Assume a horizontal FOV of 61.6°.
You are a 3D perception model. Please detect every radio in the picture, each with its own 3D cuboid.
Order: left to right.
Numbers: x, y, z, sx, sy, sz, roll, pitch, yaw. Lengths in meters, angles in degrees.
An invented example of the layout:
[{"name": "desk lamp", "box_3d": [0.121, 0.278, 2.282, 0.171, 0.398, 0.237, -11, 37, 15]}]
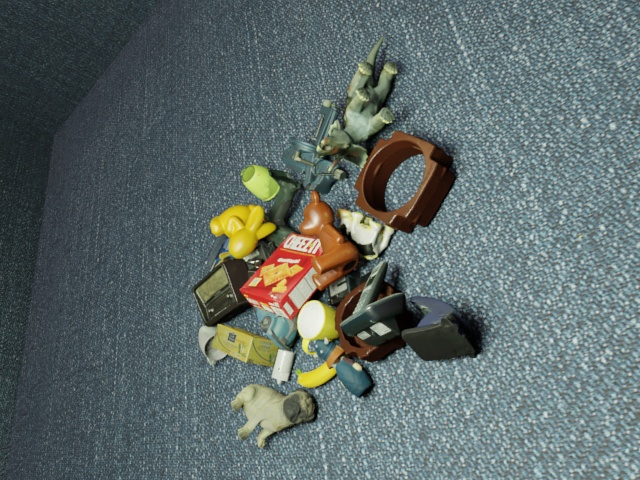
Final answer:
[{"name": "radio", "box_3d": [-0.272, 0.153, 1.517, 0.229, 0.073, 0.131, -37, 72, 48]}]

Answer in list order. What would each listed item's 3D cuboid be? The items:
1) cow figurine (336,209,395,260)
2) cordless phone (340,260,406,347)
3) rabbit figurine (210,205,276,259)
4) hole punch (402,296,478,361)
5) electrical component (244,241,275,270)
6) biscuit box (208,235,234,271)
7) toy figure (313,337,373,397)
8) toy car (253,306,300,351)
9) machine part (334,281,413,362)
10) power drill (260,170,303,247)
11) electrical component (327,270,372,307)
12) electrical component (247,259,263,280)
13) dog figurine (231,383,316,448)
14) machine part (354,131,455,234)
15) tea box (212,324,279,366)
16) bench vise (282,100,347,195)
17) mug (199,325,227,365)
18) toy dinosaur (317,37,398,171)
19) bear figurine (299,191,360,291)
[{"name": "cow figurine", "box_3d": [0.092, -0.015, 1.278, 0.168, 0.068, 0.098, 28, 102, 49]}, {"name": "cordless phone", "box_3d": [0.123, 0.109, 1.084, 0.146, 0.089, 0.184, -46, 17, 56]}, {"name": "rabbit figurine", "box_3d": [-0.199, -0.015, 1.435, 0.162, 0.121, 0.173, -28, 31, 9]}, {"name": "hole punch", "box_3d": [0.229, 0.163, 1.017, 0.116, 0.142, 0.092, -14, 40, 33]}, {"name": "electrical component", "box_3d": [-0.152, 0.083, 1.468, 0.115, 0.058, 0.134, -25, 82, 44]}, {"name": "biscuit box", "box_3d": [-0.276, 0.014, 1.608, 0.202, 0.059, 0.063, -56, 39, 41]}, {"name": "toy figure", "box_3d": [0.047, 0.274, 1.175, 0.064, 0.057, 0.155, -45, 68, 1]}, {"name": "toy car", "box_3d": [-0.097, 0.196, 1.367, 0.103, 0.109, 0.162, -36, 34, 1]}, {"name": "machine part", "box_3d": [0.113, 0.175, 1.168, 0.179, 0.056, 0.179, -23, 52, 32]}, {"name": "power drill", "box_3d": [-0.132, -0.089, 1.506, 0.232, 0.086, 0.207, 35, 110, 44]}, {"name": "electrical component", "box_3d": [0.071, 0.107, 1.261, 0.119, 0.047, 0.075, -27, 56, 38]}, {"name": "electrical component", "box_3d": [-0.171, 0.100, 1.408, 0.045, 0.078, 0.102, 4, 107, 19]}, {"name": "dog figurine", "box_3d": [-0.102, 0.387, 1.298, 0.190, 0.121, 0.172, -34, 53, 13]}, {"name": "machine part", "box_3d": [0.187, -0.130, 1.212, 0.201, 0.087, 0.201, 36, 99, 47]}, {"name": "tea box", "box_3d": [-0.200, 0.279, 1.430, 0.170, 0.098, 0.068, 7, 79, 46]}, {"name": "bench vise", "box_3d": [-0.001, -0.252, 1.433, 0.224, 0.129, 0.240, 30, 103, 50]}, {"name": "mug", "box_3d": [-0.313, 0.300, 1.563, 0.107, 0.081, 0.109, 32, 124, 57]}, {"name": "toy dinosaur", "box_3d": [0.105, -0.330, 1.351, 0.192, 0.131, 0.405, -48, 17, 49]}, {"name": "bear figurine", "box_3d": [0.001, -0.005, 1.236, 0.132, 0.120, 0.196, -29, 66, -17]}]
